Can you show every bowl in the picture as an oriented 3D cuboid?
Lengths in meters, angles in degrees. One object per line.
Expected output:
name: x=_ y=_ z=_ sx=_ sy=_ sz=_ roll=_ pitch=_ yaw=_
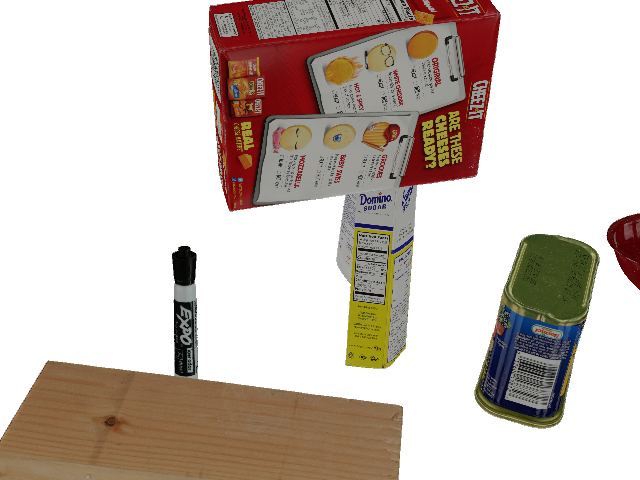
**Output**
bowl: x=0.390 y=0.024 z=1.156 sx=0.162 sy=0.055 sz=0.162 roll=0 pitch=26 yaw=0

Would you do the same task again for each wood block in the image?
wood block: x=-0.063 y=0.137 z=0.589 sx=0.206 sy=0.090 sz=0.090 roll=7 pitch=29 yaw=4

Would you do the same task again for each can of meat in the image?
can of meat: x=0.140 y=0.054 z=0.684 sx=0.057 sy=0.084 sz=0.102 roll=15 pitch=33 yaw=12

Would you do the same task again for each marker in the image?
marker: x=-0.105 y=0.062 z=0.830 sx=0.020 sy=0.121 sz=0.020 roll=2 pitch=22 yaw=-1

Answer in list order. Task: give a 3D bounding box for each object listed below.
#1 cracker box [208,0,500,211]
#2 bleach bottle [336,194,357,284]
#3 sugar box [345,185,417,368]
cracker box: x=0.022 y=-0.116 z=0.847 sx=0.213 sy=0.072 sz=0.164 roll=-9 pitch=-43 yaw=-9
bleach bottle: x=0.067 y=-0.074 z=1.226 sx=0.068 sy=0.251 sz=0.103 roll=-2 pitch=23 yaw=-18
sugar box: x=0.058 y=0.025 z=1.010 sx=0.048 sy=0.176 sz=0.093 roll=4 pitch=9 yaw=16
